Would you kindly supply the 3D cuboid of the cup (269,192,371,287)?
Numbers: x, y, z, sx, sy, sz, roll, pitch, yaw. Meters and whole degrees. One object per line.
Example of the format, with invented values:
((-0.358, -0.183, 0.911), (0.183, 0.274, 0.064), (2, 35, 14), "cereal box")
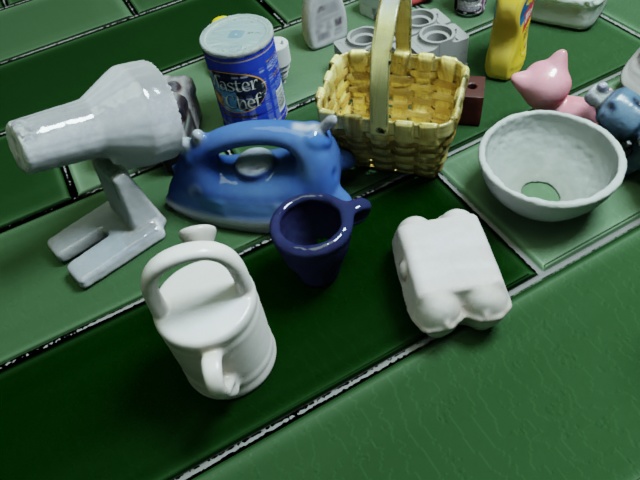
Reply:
((0.006, 0.002, 0.651), (0.118, 0.095, 0.091), (-25, 52, -12), "cup")

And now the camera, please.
((-0.250, -0.174, 0.826), (0.136, 0.101, 0.143), (-5, 50, 3), "camera")

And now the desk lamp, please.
((-0.253, -0.082, 0.677), (0.203, 0.214, 0.117), (-39, 56, -22), "desk lamp")

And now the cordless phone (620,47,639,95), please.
((0.486, -0.252, 0.739), (0.094, 0.185, 0.147), (-24, 52, -12), "cordless phone")

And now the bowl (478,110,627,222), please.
((0.273, -0.079, 0.696), (0.167, 0.075, 0.167), (-4, 50, 5), "bowl")

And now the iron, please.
((-0.087, -0.094, 0.712), (0.258, 0.142, 0.118), (-1, 51, 6), "iron")

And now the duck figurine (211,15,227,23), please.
((-0.153, -0.323, 0.945), (0.077, 0.086, 0.104), (-17, 51, -7), "duck figurine")

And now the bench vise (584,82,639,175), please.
((0.403, -0.141, 0.636), (0.207, 0.220, 0.121), (16, 55, 20), "bench vise")

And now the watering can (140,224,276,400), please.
((-0.111, 0.062, 0.553), (0.101, 0.194, 0.172), (-30, 53, -17), "watering can")

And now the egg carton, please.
((0.138, 0.033, 0.625), (0.107, 0.069, 0.150), (-10, 50, -1), "egg carton")

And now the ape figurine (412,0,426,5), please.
((0.173, -0.474, 1.022), (0.077, 0.092, 0.076), (20, 56, 22), "ape figurine")

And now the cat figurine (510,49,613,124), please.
((0.317, -0.190, 0.754), (0.127, 0.118, 0.067), (21, 57, 23), "cat figurine")

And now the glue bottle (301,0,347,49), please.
((0.002, -0.403, 0.934), (0.078, 0.173, 0.037), (-27, 52, -14), "glue bottle")
